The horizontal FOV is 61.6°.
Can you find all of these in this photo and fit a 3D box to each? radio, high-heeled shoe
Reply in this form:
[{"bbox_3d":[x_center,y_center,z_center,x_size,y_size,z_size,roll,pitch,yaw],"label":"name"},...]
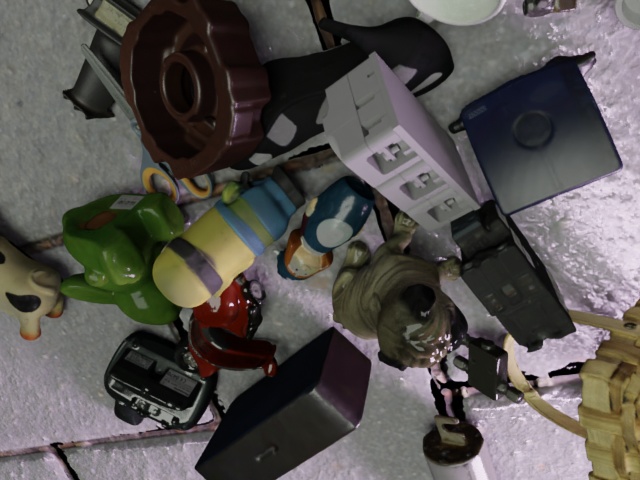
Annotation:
[{"bbox_3d":[-0.043,0.212,0.661,0.229,0.131,0.073,-40,99,26],"label":"radio"},{"bbox_3d":[0.012,-0.134,0.547,0.145,0.086,0.249,9,151,-31],"label":"high-heeled shoe"}]

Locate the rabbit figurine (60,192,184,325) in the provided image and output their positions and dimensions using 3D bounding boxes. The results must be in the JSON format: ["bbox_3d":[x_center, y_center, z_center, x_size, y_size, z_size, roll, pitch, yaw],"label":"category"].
[{"bbox_3d":[-0.238,0.042,0.651,0.159,0.121,0.170,-1,128,20],"label":"rabbit figurine"}]

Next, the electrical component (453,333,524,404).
[{"bbox_3d":[0.187,0.141,0.600,0.094,0.021,0.063,29,130,52],"label":"electrical component"}]

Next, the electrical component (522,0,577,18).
[{"bbox_3d":[0.182,-0.233,0.427,0.045,0.078,0.102,-10,118,-7],"label":"electrical component"}]

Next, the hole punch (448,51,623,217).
[{"bbox_3d":[0.197,-0.092,0.488,0.142,0.092,0.115,-24,102,27],"label":"hole punch"}]

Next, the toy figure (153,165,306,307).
[{"bbox_3d":[-0.097,-0.006,0.569,0.180,0.089,0.082,-39,83,-3],"label":"toy figure"}]

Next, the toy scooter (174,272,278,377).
[{"bbox_3d":[-0.108,0.107,0.662,0.135,0.075,0.183,18,119,11],"label":"toy scooter"}]

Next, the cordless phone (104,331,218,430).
[{"bbox_3d":[-0.234,0.228,0.762,0.147,0.089,0.184,25,129,2],"label":"cordless phone"}]

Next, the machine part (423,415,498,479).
[{"bbox_3d":[0.189,0.317,0.676,0.079,0.079,0.243,-16,109,21],"label":"machine part"}]

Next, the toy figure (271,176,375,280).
[{"bbox_3d":[-0.002,-0.003,0.596,0.064,0.058,0.154,42,118,5],"label":"toy figure"}]

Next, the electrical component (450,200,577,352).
[{"bbox_3d":[0.181,0.026,0.527,0.058,0.115,0.134,-36,100,21],"label":"electrical component"}]

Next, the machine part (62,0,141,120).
[{"bbox_3d":[-0.231,-0.197,0.583,0.084,0.039,0.138,30,116,-9],"label":"machine part"}]

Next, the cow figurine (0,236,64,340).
[{"bbox_3d":[-0.431,0.031,0.712,0.195,0.085,0.127,33,124,2],"label":"cow figurine"}]

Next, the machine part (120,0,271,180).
[{"bbox_3d":[-0.122,-0.147,0.519,0.180,0.056,0.179,17,116,39],"label":"machine part"}]

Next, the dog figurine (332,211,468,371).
[{"bbox_3d":[0.061,0.076,0.540,0.121,0.190,0.172,35,119,-2],"label":"dog figurine"}]
